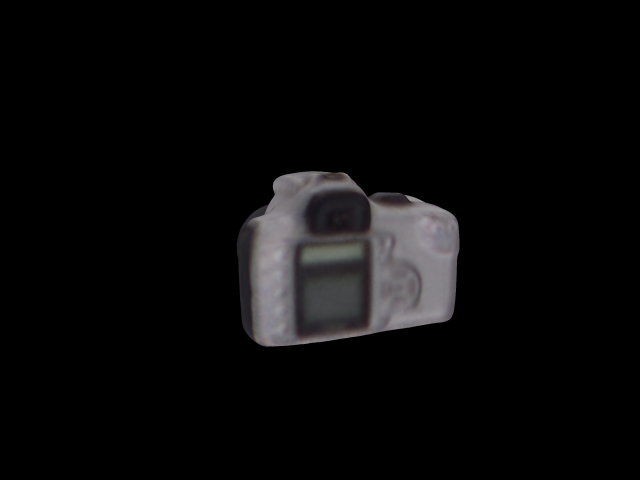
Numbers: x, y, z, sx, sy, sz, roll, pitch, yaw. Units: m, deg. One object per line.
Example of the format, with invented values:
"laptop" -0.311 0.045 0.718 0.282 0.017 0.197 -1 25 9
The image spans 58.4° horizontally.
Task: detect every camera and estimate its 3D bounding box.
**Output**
"camera" 0.004 0.001 0.400 0.143 0.101 0.136 -4 10 -23
